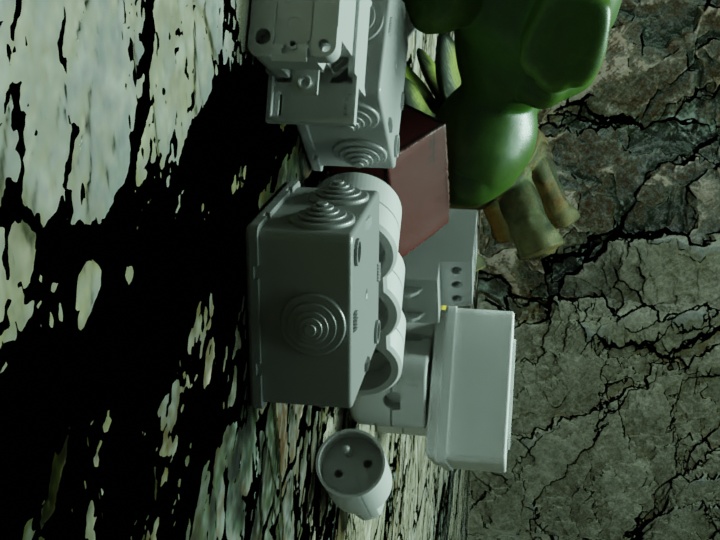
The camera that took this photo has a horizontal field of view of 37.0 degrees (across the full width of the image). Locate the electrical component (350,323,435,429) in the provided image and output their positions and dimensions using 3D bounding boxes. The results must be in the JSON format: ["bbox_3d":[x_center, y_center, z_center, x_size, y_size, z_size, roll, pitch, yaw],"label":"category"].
[{"bbox_3d":[0.023,0.071,0.779,0.095,0.059,0.053,-67,159,-66],"label":"electrical component"}]

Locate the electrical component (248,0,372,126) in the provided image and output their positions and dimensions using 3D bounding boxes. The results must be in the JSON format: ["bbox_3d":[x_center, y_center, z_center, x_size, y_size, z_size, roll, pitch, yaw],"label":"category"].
[{"bbox_3d":[-0.022,-0.107,0.476,0.064,0.042,0.081,23,70,-77],"label":"electrical component"}]

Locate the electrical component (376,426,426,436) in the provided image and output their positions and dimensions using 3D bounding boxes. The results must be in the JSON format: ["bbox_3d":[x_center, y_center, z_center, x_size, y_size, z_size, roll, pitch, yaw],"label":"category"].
[{"bbox_3d":[0.051,0.118,0.983,0.095,0.059,0.053,-16,109,-81],"label":"electrical component"}]

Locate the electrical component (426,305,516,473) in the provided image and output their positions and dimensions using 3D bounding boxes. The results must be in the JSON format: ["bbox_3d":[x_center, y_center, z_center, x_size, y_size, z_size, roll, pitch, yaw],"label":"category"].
[{"bbox_3d":[0.083,0.089,0.781,0.108,0.056,0.108,61,33,-74],"label":"electrical component"}]

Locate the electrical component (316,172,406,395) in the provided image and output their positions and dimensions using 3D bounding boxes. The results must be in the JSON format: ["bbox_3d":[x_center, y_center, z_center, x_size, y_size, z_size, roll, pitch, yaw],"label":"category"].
[{"bbox_3d":[0.000,0.000,0.624,0.073,0.052,0.138,-82,171,-48],"label":"electrical component"}]

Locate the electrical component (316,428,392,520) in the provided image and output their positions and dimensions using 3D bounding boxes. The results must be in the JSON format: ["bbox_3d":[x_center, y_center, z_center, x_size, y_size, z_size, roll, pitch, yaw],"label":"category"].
[{"bbox_3d":[-0.001,0.135,0.696,0.081,0.043,0.043,75,20,-65],"label":"electrical component"}]

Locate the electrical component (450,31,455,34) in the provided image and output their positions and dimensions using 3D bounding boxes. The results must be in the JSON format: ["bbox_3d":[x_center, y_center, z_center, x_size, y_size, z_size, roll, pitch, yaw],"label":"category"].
[{"bbox_3d":[0.066,-0.219,0.803,0.062,0.096,0.061,-26,139,-50],"label":"electrical component"}]

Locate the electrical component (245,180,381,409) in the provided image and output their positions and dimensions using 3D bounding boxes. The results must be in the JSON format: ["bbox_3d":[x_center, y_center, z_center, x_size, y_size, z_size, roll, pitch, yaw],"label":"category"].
[{"bbox_3d":[-0.019,0.010,0.514,0.099,0.048,0.099,-63,155,-69],"label":"electrical component"}]

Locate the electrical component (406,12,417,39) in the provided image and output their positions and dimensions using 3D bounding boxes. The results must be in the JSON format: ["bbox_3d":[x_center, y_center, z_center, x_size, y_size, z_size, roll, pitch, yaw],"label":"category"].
[{"bbox_3d":[0.043,-0.212,0.717,0.099,0.048,0.099,-46,-166,29],"label":"electrical component"}]

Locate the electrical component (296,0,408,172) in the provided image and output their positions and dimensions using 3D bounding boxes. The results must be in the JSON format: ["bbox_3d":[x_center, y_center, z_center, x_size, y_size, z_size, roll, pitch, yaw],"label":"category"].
[{"bbox_3d":[-0.003,-0.109,0.574,0.099,0.048,0.099,72,23,-67],"label":"electrical component"}]
